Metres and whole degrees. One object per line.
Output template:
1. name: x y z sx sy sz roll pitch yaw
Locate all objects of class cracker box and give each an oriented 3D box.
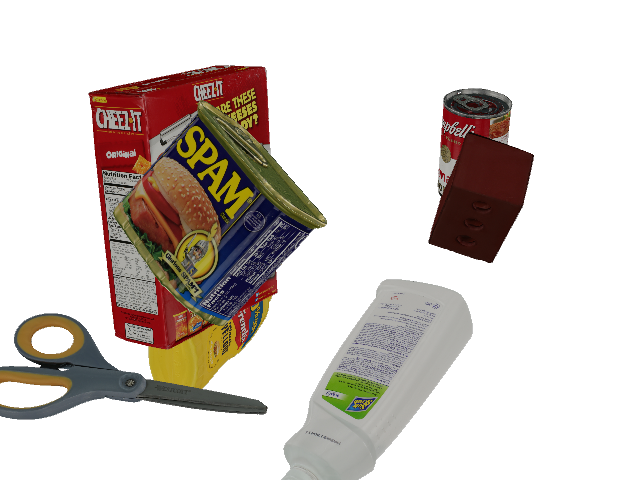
1. cracker box: -0.113 -0.035 0.923 0.072 0.214 0.163 7 19 32

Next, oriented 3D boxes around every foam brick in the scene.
1. foam brick: 0.117 -0.030 0.781 0.053 0.051 0.078 18 -34 3

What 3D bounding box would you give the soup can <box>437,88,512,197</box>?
1. soup can: 0.154 -0.094 1.078 0.068 0.102 0.068 0 31 0

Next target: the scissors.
1. scissors: -0.138 0.087 0.747 0.201 0.096 0.016 -4 -43 1

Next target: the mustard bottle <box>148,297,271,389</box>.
1. mustard bottle: -0.102 0.081 1.101 0.058 0.096 0.191 12 28 22

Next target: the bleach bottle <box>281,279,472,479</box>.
1. bleach bottle: 0.038 0.135 0.946 0.103 0.068 0.250 7 39 37

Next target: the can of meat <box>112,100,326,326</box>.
1. can of meat: -0.060 -0.015 0.604 0.102 0.084 0.057 50 12 35
